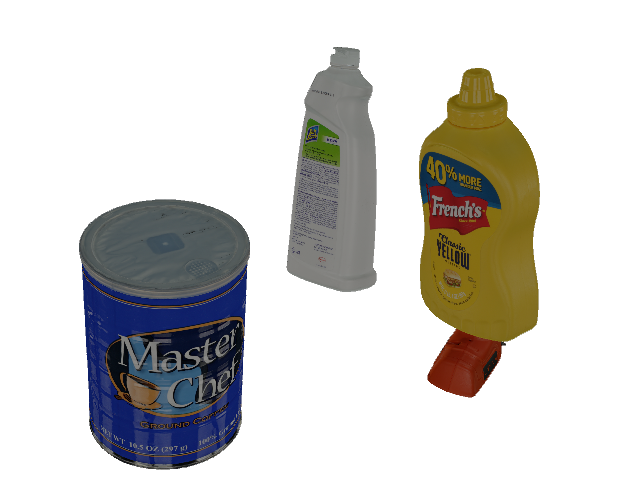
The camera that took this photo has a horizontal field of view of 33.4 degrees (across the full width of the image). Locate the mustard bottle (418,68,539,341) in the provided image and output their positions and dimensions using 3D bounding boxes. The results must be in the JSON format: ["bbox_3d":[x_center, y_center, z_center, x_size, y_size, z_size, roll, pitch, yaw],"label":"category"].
[{"bbox_3d":[0.112,-0.028,0.758,0.058,0.192,0.096,-21,32,-30],"label":"mustard bottle"}]

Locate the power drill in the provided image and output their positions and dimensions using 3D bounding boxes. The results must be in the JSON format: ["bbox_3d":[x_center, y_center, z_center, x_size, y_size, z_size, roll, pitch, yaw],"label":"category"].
[{"bbox_3d":[0.154,0.056,1.037,0.057,0.188,0.184,21,29,20],"label":"power drill"}]

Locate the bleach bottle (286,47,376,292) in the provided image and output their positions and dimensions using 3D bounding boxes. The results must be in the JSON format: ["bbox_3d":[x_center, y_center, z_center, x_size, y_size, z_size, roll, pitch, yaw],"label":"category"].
[{"bbox_3d":[0.021,-0.078,1.144,0.103,0.251,0.067,17,19,38],"label":"bleach bottle"}]

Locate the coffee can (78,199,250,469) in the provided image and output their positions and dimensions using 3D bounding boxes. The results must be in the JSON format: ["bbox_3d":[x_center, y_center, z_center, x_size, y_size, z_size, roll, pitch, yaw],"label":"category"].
[{"bbox_3d":[-0.099,0.059,0.681,0.103,0.140,0.103,3,32,-2],"label":"coffee can"}]
